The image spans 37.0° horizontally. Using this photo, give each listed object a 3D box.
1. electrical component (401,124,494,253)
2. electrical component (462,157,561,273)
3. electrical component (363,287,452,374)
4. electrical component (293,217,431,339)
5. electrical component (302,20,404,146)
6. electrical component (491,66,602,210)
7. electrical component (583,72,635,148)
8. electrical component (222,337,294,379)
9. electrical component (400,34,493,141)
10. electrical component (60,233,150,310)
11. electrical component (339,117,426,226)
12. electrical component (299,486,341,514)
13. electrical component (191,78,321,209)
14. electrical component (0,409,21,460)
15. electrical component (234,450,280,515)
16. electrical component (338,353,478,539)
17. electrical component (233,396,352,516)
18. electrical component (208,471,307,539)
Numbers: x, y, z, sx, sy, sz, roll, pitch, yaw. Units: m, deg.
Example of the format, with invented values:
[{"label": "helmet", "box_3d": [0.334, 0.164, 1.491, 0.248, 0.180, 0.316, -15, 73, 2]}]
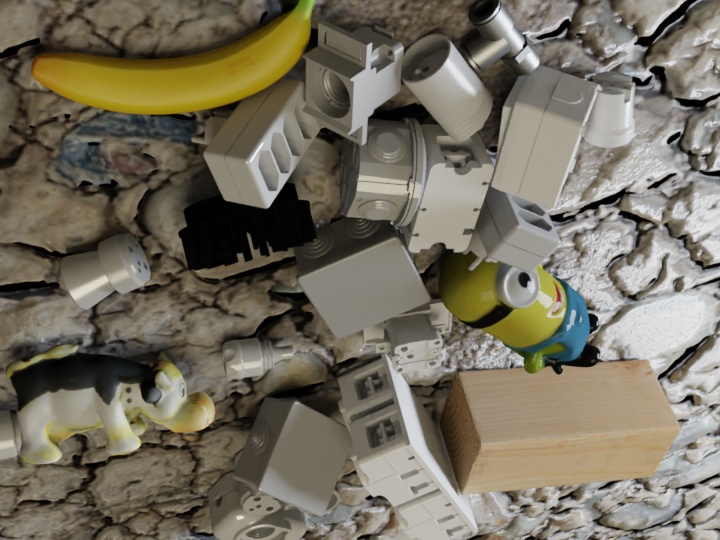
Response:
[{"label": "electrical component", "box_3d": [0.063, -0.065, 0.832, 0.050, 0.055, 0.089, -1, 135, -15]}, {"label": "electrical component", "box_3d": [0.108, -0.032, 0.860, 0.047, 0.083, 0.075, 19, 127, -31]}, {"label": "electrical component", "box_3d": [0.045, 0.055, 0.945, 0.081, 0.063, 0.042, -9, 137, -7]}, {"label": "electrical component", "box_3d": [0.000, 0.000, 0.886, 0.100, 0.048, 0.099, -23, 137, 7]}, {"label": "electrical component", "box_3d": [-0.004, -0.132, 0.736, 0.064, 0.042, 0.081, -41, 150, -36]}, {"label": "electrical component", "box_3d": [0.134, -0.096, 0.808, 0.061, 0.061, 0.096, 21, 135, 9]}, {"label": "electrical component", "box_3d": [0.191, -0.123, 0.823, 0.040, 0.040, 0.046, -10, 131, -6]}, {"label": "electrical component", "box_3d": [-0.090, 0.076, 0.950, 0.061, 0.035, 0.035, -7, 136, -13]}, {"label": "electrical component", "box_3d": [0.067, -0.128, 0.778, 0.043, 0.043, 0.081, -32, 135, 17]}, {"label": "electrical component", "box_3d": [-0.197, 0.000, 0.833, 0.055, 0.045, 0.045, -22, 136, 6]}, {"label": "electrical component", "box_3d": [0.016, -0.074, 0.794, 0.051, 0.080, 0.080, 4, 134, -13]}, {"label": "electrical component", "box_3d": [-0.046, 0.211, 1.085, 0.045, 0.055, 0.045, -8, 136, -8]}, {"label": "electrical component", "box_3d": [-0.083, -0.093, 0.756, 0.076, 0.083, 0.047, 12, 145, 27]}, {"label": "electrical component", "box_3d": [-0.308, 0.144, 0.950, 0.062, 0.048, 0.048, -9, 137, -21]}, {"label": "electrical component", "box_3d": [-0.100, 0.209, 1.067, 0.045, 0.055, 0.045, -8, 136, -8]}, {"label": "electrical component", "box_3d": [0.044, 0.181, 1.044, 0.060, 0.105, 0.186, -24, 136, 9]}, {"label": "electrical component", "box_3d": [-0.063, 0.175, 1.018, 0.048, 0.099, 0.100, 7, 159, 48]}, {"label": "electrical component", "box_3d": [-0.105, 0.253, 1.108, 0.095, 0.059, 0.053, 23, 125, -34]}]
